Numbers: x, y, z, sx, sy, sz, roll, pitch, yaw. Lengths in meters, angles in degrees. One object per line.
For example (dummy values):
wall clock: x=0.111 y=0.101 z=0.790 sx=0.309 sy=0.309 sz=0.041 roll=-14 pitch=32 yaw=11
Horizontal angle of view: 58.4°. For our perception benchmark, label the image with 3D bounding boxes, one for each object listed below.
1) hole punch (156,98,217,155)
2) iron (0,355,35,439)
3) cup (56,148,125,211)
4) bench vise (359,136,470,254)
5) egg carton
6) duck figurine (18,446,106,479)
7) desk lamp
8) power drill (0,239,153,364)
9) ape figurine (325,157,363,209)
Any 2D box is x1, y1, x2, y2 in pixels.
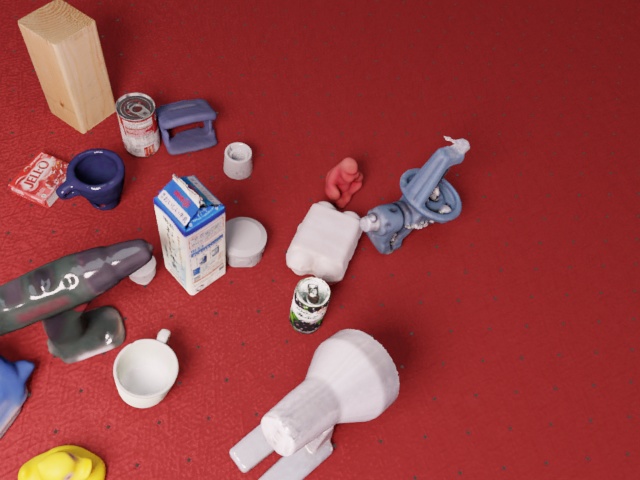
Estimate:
hole punch: x=-0.256 y=-0.229 z=1.082 sx=0.109 sy=0.091 sz=0.101 roll=-17 pitch=62 yaw=-19
iron: x=-0.490 y=0.235 z=0.719 sx=0.118 sy=0.141 sz=0.258 roll=23 pitch=57 yaw=6
cup: x=-0.382 y=-0.086 z=0.968 sx=0.091 sy=0.095 sz=0.118 roll=42 pitch=61 yaw=17
bench vise: x=0.173 y=-0.068 z=0.973 sx=0.121 sy=0.220 sz=0.208 roll=39 pitch=60 yaw=16
egg carton: x=0.009 y=0.004 z=0.990 sx=0.107 sy=0.069 sz=0.150 roll=21 pitch=57 yaw=5
duck figurine: x=-0.337 y=0.298 z=0.737 sx=0.104 sy=0.086 sz=0.077 roll=3 pitch=57 yaw=-7
desk lamp: x=-0.009 y=0.234 z=0.755 sx=0.204 sy=0.213 sz=0.117 roll=-35 pitch=69 yaw=-26
power drill: x=-0.336 y=0.089 z=0.796 sx=0.230 sy=0.208 sz=0.075 roll=-20 pitch=63 yaw=-20
ape figurine: x=0.046 y=-0.115 z=1.059 sx=0.078 sy=0.092 sz=0.076 roll=-13 pitch=61 yaw=-17
